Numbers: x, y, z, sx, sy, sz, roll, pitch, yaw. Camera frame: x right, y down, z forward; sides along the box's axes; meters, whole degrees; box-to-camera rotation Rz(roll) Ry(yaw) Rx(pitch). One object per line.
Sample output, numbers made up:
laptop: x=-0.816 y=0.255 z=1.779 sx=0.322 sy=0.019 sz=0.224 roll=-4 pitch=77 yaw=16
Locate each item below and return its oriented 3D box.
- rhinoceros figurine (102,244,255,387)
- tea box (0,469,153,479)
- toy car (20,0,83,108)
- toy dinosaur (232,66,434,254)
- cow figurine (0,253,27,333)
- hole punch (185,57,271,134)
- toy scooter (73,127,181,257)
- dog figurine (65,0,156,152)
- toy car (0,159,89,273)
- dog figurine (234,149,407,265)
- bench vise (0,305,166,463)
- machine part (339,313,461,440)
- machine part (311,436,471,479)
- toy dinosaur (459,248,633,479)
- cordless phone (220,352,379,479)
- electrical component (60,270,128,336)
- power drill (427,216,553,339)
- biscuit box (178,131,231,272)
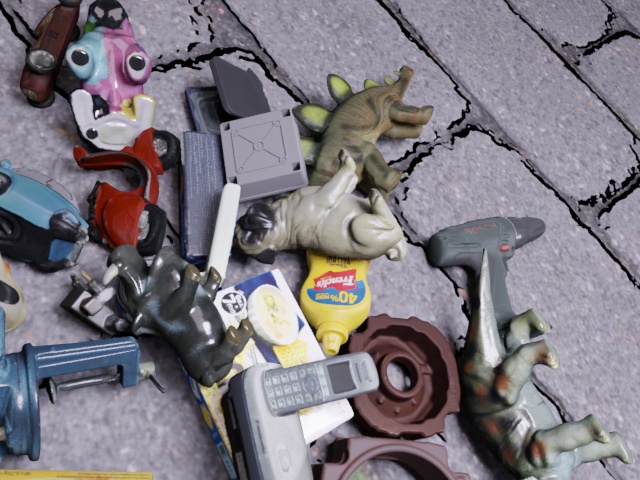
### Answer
rhinoceros figurine: x=-0.162 y=0.076 z=0.607 sx=0.112 sy=0.073 sz=0.190 roll=-42 pitch=85 yaw=9
tea box: x=-0.258 y=0.285 z=0.527 sx=0.169 sy=0.068 sz=0.098 roll=12 pitch=41 yaw=-19
toy car: x=-0.389 y=-0.286 z=0.780 sx=0.053 sy=0.089 sz=0.202 roll=13 pitch=62 yaw=-19
toy dinosaur: x=0.038 y=-0.138 z=0.857 sx=0.199 sy=0.105 sz=0.471 roll=28 pitch=63 yaw=5
cow figurine: x=-0.422 y=0.100 z=0.578 sx=0.195 sy=0.085 sz=0.127 roll=-25 pitch=69 yaw=-30
hole punch: x=-0.141 y=-0.206 z=0.843 sx=0.115 sy=0.092 sz=0.142 roll=9 pitch=54 yaw=-51
toy scooter: x=-0.266 y=-0.067 z=0.712 sx=0.135 sy=0.075 sz=0.184 roll=8 pitch=78 yaw=-8
dog figurine: x=-0.306 y=-0.244 z=0.789 sx=0.108 sy=0.191 sz=0.219 roll=-5 pitch=32 yaw=-19
toy car: x=-0.359 y=-0.038 z=0.661 sx=0.161 sy=0.109 sz=0.103 roll=25 pitch=35 yaw=-16
dog figurine: x=-0.002 y=-0.003 z=0.718 sx=0.190 sy=0.121 sz=0.172 roll=-36 pitch=68 yaw=0
bench vise: x=-0.290 y=0.133 z=0.553 sx=0.240 sy=0.129 sz=0.223 roll=-2 pitch=107 yaw=-33
machine part: x=0.107 y=0.188 z=0.738 sx=0.179 sy=0.056 sz=0.179 roll=9 pitch=61 yaw=-16
machine part: x=0.082 y=0.341 z=0.633 sx=0.201 sy=0.087 sz=0.201 roll=11 pitch=63 yaw=-15
toy dinosaur: x=0.258 y=0.226 z=0.716 sx=0.131 sy=0.192 sz=0.405 roll=25 pitch=35 yaw=-53
cordless phone: x=-0.007 y=0.202 z=0.596 sx=0.184 sy=0.088 sz=0.146 roll=-6 pitch=68 yaw=-26
electrical component: x=-0.270 y=0.075 z=0.639 sx=0.078 sy=0.102 sz=0.045 roll=41 pitch=63 yaw=-23
power drill: x=0.297 y=0.055 z=0.861 sx=0.232 sy=0.086 sz=0.207 roll=-1 pitch=69 yaw=-19
biscuit box: x=-0.167 y=-0.053 z=0.759 sx=0.063 sy=0.059 sz=0.203 roll=2 pitch=63 yaw=-21
